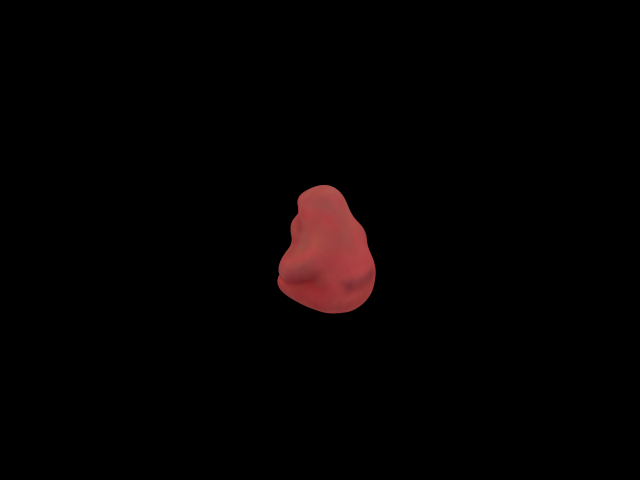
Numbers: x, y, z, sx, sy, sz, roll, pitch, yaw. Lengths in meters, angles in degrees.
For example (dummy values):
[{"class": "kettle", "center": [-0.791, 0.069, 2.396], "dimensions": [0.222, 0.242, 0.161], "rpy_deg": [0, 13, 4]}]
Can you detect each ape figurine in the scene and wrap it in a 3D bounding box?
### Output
[{"class": "ape figurine", "center": [0.004, 0.001, 0.400], "dimensions": [0.078, 0.092, 0.076], "rpy_deg": [-25, 44, -28]}]
